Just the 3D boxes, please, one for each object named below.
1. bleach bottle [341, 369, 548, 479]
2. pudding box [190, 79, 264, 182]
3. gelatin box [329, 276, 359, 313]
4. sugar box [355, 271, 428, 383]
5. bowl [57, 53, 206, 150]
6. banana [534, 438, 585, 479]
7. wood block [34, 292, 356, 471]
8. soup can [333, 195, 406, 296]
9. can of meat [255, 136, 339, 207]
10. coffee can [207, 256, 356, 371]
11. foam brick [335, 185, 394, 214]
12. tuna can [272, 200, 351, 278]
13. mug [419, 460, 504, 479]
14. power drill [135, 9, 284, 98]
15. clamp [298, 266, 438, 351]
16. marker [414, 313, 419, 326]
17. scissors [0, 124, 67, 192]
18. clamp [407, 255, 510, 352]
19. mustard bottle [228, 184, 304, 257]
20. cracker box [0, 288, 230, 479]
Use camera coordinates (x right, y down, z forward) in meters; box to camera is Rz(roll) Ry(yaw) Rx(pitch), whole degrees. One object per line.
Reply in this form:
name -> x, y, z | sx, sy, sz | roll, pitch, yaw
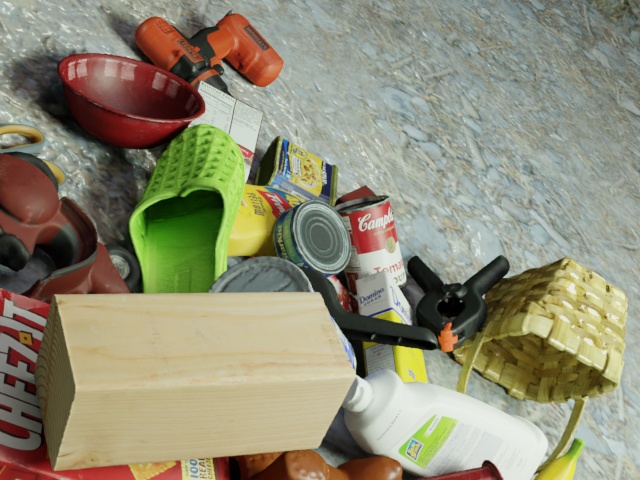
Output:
bleach bottle -> 0.111, 0.180, 1.025 | 0.250, 0.102, 0.068 | 33, 0, -37
pudding box -> -0.119, -0.116, 1.215 | 0.090, 0.039, 0.113 | 25, 53, -22
gelatin box -> 0.000, 0.070, 1.152 | 0.073, 0.030, 0.089 | 48, 32, 10
sugar box -> 0.079, 0.124, 1.127 | 0.176, 0.048, 0.093 | -92, 156, -47
bowl -> -0.207, -0.142, 1.143 | 0.162, 0.055, 0.162 | 17, 26, -9
banana -> 0.215, 0.277, 1.097 | 0.037, 0.070, 0.197 | 19, 35, 29
wood block -> -0.092, 0.099, 0.779 | 0.205, 0.091, 0.090 | 1, 43, -27
soup can -> 0.056, 0.006, 1.214 | 0.068, 0.069, 0.102 | -29, 110, -57
can of meat -> -0.029, -0.068, 1.267 | 0.084, 0.058, 0.102 | 28, 34, -17
coffee can -> -0.035, 0.092, 0.961 | 0.103, 0.103, 0.140 | 66, 4, 34
foam brick -> 0.042, -0.025, 1.294 | 0.051, 0.053, 0.078 | 47, 32, 10
tuna can -> -0.007, 0.001, 1.139 | 0.086, 0.034, 0.086 | 20, 59, -37
mug -> 0.127, 0.249, 0.966 | 0.081, 0.117, 0.093 | -9, 64, -9
power drill -> -0.122, -0.216, 1.348 | 0.184, 0.057, 0.187 | 49, 31, 5
clamp -> 0.003, 0.085, 1.068 | 0.164, 0.036, 0.210 | -31, 59, -14
marker -> 0.084, 0.066, 1.260 | 0.121, 0.020, 0.020 | 51, 33, 15
scissors -> -0.310, -0.059, 0.990 | 0.096, 0.016, 0.201 | 42, 32, 1
clamp -> 0.162, 0.064, 1.213 | 0.171, 0.120, 0.039 | -87, 164, -57
mustard bottle -> -0.057, -0.018, 1.173 | 0.191, 0.058, 0.096 | 11, 42, -40
cracker box -> -0.177, 0.141, 0.835 | 0.213, 0.072, 0.164 | 23, 36, -26
